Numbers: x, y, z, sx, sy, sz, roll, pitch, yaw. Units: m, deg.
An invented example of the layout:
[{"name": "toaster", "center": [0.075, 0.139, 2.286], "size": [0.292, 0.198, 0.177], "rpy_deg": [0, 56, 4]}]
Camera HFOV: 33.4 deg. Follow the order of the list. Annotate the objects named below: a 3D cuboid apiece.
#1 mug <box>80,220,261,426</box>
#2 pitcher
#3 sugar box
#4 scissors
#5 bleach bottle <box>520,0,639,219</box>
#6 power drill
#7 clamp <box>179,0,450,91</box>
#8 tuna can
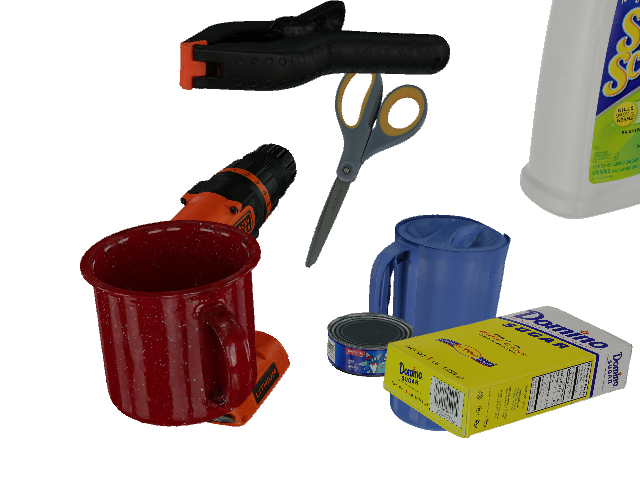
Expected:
[{"name": "mug", "center": [-0.069, 0.048, 0.557], "size": [0.093, 0.081, 0.117], "rpy_deg": [-18, 29, -32]}, {"name": "pitcher", "center": [0.136, 0.099, 1.262], "size": [0.149, 0.243, 0.145], "rpy_deg": [7, 19, 10]}, {"name": "sugar box", "center": [0.146, 0.096, 0.821], "size": [0.175, 0.048, 0.093], "rpy_deg": [-12, 25, -34]}, {"name": "scissors", "center": [0.045, -0.069, 0.989], "size": [0.096, 0.202, 0.016], "rpy_deg": [5, -12, 8]}, {"name": "bleach bottle", "center": [0.181, -0.143, 0.655], "size": [0.102, 0.251, 0.068], "rpy_deg": [-14, 32, -19]}, {"name": "power drill", "center": [-0.065, 0.034, 0.833], "size": [0.057, 0.188, 0.184], "rpy_deg": [10, 32, 25]}, {"name": "clamp", "center": [-0.018, -0.125, 0.677], "size": [0.171, 0.039, 0.120], "rpy_deg": [-8, 22, -28]}, {"name": "tuna can", "center": [0.049, 0.103, 1.057], "size": [0.086, 0.034, 0.086], "rpy_deg": [1, 19, 0]}]
